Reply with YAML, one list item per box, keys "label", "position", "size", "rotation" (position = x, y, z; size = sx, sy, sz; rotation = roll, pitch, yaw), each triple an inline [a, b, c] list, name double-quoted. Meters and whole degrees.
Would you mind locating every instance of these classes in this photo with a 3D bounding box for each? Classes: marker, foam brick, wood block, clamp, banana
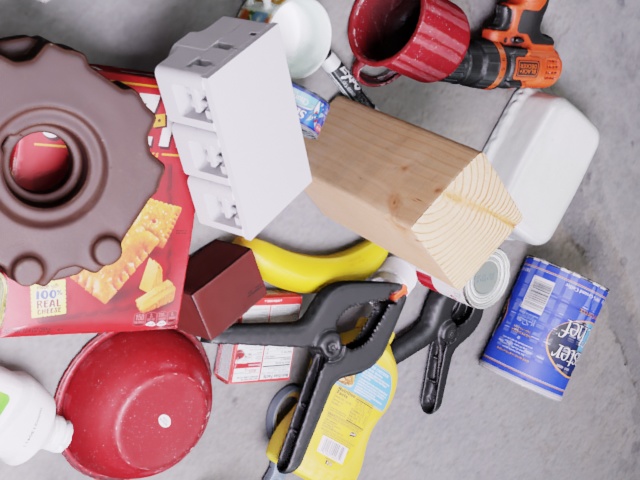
- label: "marker"
  position: [0.022, -0.153, 1.011]
  size: [0.020, 0.020, 0.121]
  rotation: [-52, 129, -11]
- label: "foam brick"
  position: [-0.096, 0.044, 0.960]
  size: [0.078, 0.051, 0.053]
  rotation: [-39, 126, -34]
- label: "wood block"
  position: [0.067, -0.048, 0.957]
  size: [0.090, 0.206, 0.090]
  rotation: [-47, 128, -10]
- label: "clamp"
  position: [-0.005, 0.096, 1.013]
  size: [0.209, 0.036, 0.164]
  rotation: [-42, 112, -19]
- label: "banana"
  position: [-0.001, 0.019, 1.046]
  size: [0.197, 0.037, 0.069]
  rotation: [-9, 93, -37]
- label: "clamp"
  position: [0.124, 0.099, 1.166]
  size: [0.120, 0.039, 0.171]
  rotation: [31, 82, -45]

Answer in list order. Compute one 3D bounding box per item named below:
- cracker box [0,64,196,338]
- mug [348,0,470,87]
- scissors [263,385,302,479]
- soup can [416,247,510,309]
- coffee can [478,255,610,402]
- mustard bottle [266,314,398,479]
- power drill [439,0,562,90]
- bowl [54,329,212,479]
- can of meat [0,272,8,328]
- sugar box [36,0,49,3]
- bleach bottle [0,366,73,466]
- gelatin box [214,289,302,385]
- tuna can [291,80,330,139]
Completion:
- label: "cracker box"
  position: [-0.182, -0.032, 0.862]
  size: [0.163, 0.072, 0.214]
  rotation: [1, 104, -38]
- label: "mug"
  position: [0.079, -0.189, 1.007]
  size: [0.081, 0.093, 0.117]
  rotation: [14, 127, -45]
- label: "scissors"
  position: [-0.054, 0.231, 1.089]
  size: [0.201, 0.016, 0.096]
  rotation: [-49, 126, -14]
- label: "soup can"
  position: [0.139, 0.025, 1.110]
  size: [0.068, 0.102, 0.068]
  rotation: [-14, 113, -34]
- label: "coffee can"
  position: [0.257, 0.101, 1.226]
  size: [0.102, 0.103, 0.140]
  rotation: [24, 90, -40]
- label: "mustard bottle"
  position: [0.026, 0.153, 1.078]
  size: [0.096, 0.058, 0.191]
  rotation: [33, 74, -23]
- label: "power drill"
  position: [0.188, -0.246, 1.084]
  size: [0.184, 0.057, 0.188]
  rotation: [-5, 112, -40]
- label: "bowl"
  position: [-0.154, 0.154, 0.960]
  size: [0.161, 0.055, 0.162]
  rotation: [-14, 114, -34]
- label: "can of meat"
  position: [-0.296, 0.035, 0.790]
  size: [0.101, 0.084, 0.057]
  rotation: [2, 104, -38]
- label: "sugar box"
  position: [-0.222, -0.270, 0.767]
  size: [0.093, 0.048, 0.176]
  rotation: [-44, 131, -17]
- label: "bleach bottle"
  position: [-0.306, 0.133, 0.832]
  size: [0.250, 0.068, 0.102]
  rotation: [28, 88, -42]
- label: "gelatin box"
  position: [-0.060, 0.093, 1.028]
  size: [0.073, 0.030, 0.089]
  rotation: [1, 104, -39]
- label: "tuna can"
  position: [-0.035, -0.120, 0.935]
  size: [0.086, 0.086, 0.034]
  rotation: [24, 89, -40]
